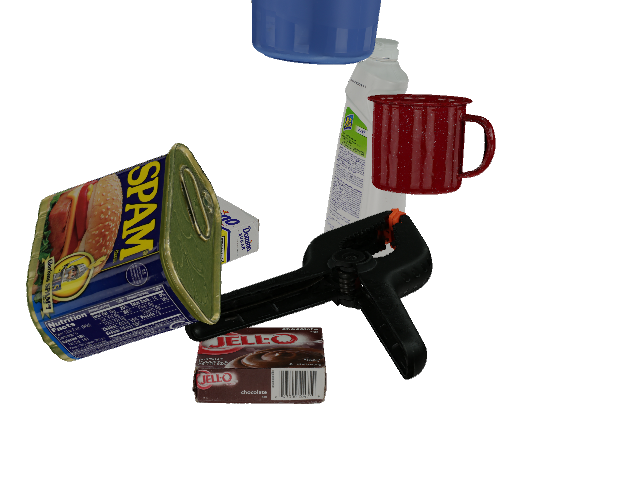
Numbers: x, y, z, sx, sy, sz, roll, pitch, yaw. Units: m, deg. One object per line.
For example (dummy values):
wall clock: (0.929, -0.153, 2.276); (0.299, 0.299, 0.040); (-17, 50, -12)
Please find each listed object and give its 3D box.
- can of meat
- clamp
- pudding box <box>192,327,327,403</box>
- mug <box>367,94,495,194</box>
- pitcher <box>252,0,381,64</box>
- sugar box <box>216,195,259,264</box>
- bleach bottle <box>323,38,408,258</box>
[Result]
can of meat: (-0.101, 0.007, 0.556); (0.084, 0.102, 0.057); (-18, -47, 13)
clamp: (0.011, 0.028, 0.749); (0.165, 0.036, 0.209); (5, 26, 16)
pudding box: (-0.052, 0.108, 0.936); (0.113, 0.039, 0.090); (2, 18, -3)
mug: (0.098, -0.086, 0.950); (0.117, 0.081, 0.093); (6, 13, 22)
pitcher: (0.008, -0.272, 0.887); (0.145, 0.243, 0.149); (7, 19, 9)
sugar box: (-0.157, 0.002, 1.088); (0.175, 0.048, 0.093); (-25, 40, -38)
bleach bottle: (0.058, -0.090, 1.157); (0.067, 0.251, 0.103); (-6, 24, -32)
